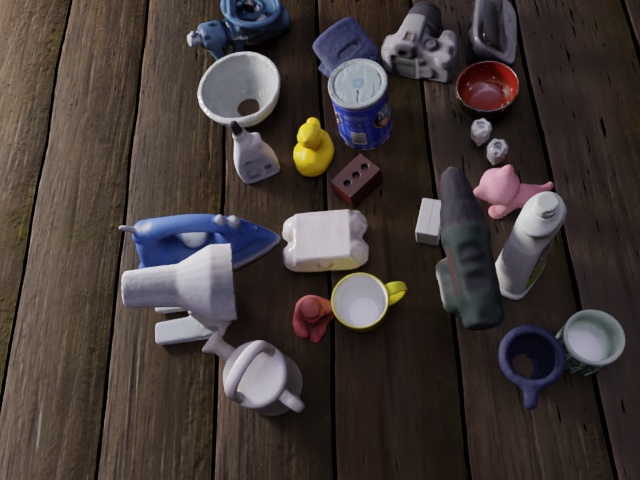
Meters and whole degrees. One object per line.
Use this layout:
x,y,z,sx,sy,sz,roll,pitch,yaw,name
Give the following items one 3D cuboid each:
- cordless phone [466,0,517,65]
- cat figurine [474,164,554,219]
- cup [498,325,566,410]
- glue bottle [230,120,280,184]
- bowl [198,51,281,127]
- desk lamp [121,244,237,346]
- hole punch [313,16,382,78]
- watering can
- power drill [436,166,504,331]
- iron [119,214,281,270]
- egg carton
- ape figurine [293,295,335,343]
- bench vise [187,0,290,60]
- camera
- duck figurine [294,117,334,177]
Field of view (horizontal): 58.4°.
0.319,-0.419,1.040,0.094,0.185,0.147,2,69,12,cordless phone
0.317,-0.082,0.941,0.127,0.118,0.067,4,69,12,cat figurine
0.306,0.193,0.843,0.091,0.095,0.118,3,69,12,cup
-0.127,-0.162,1.026,0.078,0.173,0.037,-20,66,3,glue bottle
-0.151,-0.284,1.133,0.167,0.075,0.167,-4,68,9,bowl
-0.207,0.092,0.915,0.203,0.214,0.118,-11,66,6,desk lamp
0.055,-0.363,1.119,0.109,0.091,0.101,-40,67,-7,hole punch
-0.101,0.202,0.861,0.172,0.194,0.101,9,70,14,watering can
0.217,0.032,0.863,0.075,0.209,0.229,-12,66,6,power drill
-0.209,-0.010,0.996,0.258,0.142,0.118,-9,67,7,iron
0.009,0.004,0.990,0.150,0.069,0.107,-6,67,8,egg carton
-0.013,0.120,0.934,0.078,0.092,0.076,-21,66,2,ape figurine
-0.166,-0.448,1.124,0.207,0.220,0.121,-45,67,-9,bench vise
0.202,-0.391,1.097,0.143,0.101,0.137,16,72,16,camera
-0.017,-0.176,1.058,0.077,0.086,0.104,6,69,13,duck figurine
